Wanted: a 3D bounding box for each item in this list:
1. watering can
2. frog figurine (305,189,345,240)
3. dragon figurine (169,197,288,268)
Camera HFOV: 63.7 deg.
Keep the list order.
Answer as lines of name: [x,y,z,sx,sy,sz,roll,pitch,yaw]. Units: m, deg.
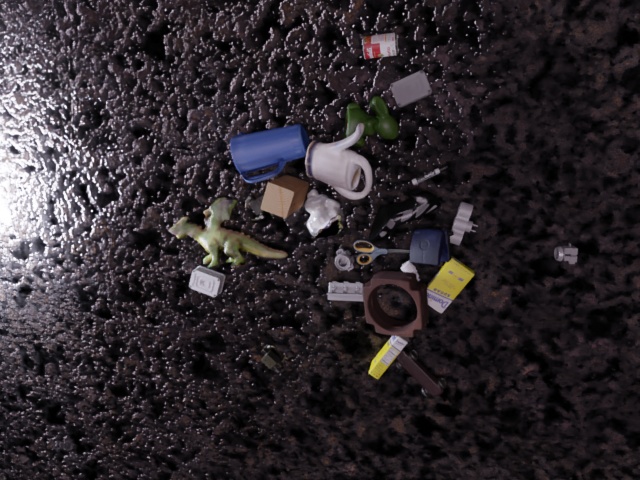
watering can: [0.058,-0.254,1.598,0.225,0.106,0.339,20,148,20]
frog figurine: [0.005,-0.087,1.726,0.135,0.122,0.162,-52,51,26]
dragon figurine: [-0.323,-0.031,1.806,0.410,0.122,0.242,-7,92,5]
